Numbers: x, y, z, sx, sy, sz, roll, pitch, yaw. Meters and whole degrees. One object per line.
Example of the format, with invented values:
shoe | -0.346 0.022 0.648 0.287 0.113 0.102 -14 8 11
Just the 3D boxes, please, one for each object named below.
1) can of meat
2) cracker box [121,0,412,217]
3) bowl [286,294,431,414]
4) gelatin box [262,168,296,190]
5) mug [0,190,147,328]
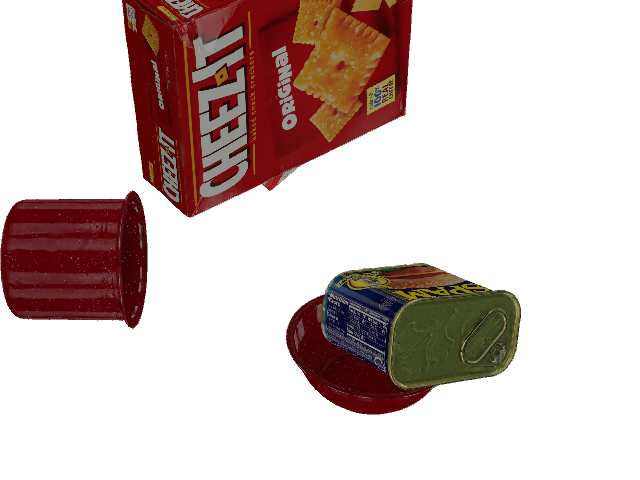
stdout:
can of meat | 0.062 0.051 0.689 0.101 0.057 0.084 -4 15 -32
cracker box | -0.030 -0.132 0.779 0.213 0.164 0.072 -28 50 -29
bowl | 0.046 0.114 1.010 0.162 0.055 0.162 3 34 -2
gelatin box | -0.020 -0.096 0.974 0.089 0.030 0.073 -45 -7 -44
mug | -0.165 0.013 0.735 0.081 0.093 0.117 0 0 2
